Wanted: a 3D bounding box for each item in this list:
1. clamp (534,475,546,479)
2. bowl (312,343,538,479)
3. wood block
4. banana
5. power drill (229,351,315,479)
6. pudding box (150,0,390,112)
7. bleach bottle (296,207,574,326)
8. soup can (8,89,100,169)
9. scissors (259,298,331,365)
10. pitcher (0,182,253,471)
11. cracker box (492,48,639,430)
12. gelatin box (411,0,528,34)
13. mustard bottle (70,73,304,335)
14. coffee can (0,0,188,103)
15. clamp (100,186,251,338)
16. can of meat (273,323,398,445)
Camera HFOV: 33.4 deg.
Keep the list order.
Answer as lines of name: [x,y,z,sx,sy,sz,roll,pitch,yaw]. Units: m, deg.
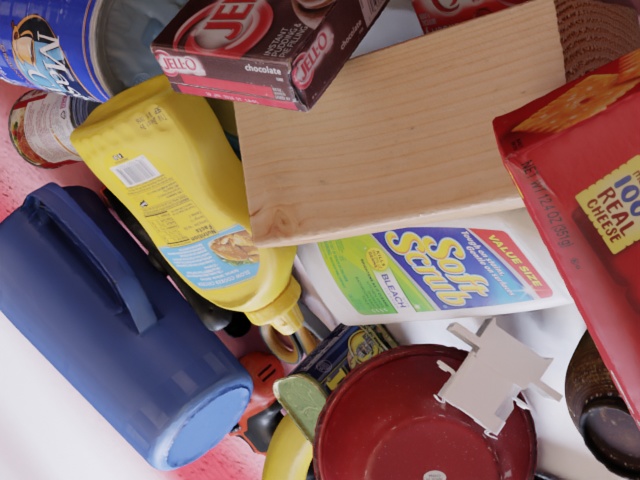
clamp: [0.139,0.228,0.834,0.210,0.036,0.164,-12,113,49]
bowl: [0.075,0.156,0.735,0.162,0.162,0.055,54,-175,-8]
wood block: [0.061,-0.055,0.568,0.207,0.090,0.091,-11,87,41]
banana: [-0.015,0.196,0.889,0.070,0.037,0.198,25,114,10]
power drill: [-0.050,0.199,0.984,0.187,0.057,0.185,50,144,-3]
pudding box: [-0.021,-0.120,0.559,0.090,0.113,0.039,13,143,32]
bleach bottle: [0.096,-0.003,0.649,0.251,0.068,0.102,-9,115,47]
soup can: [-0.196,-0.096,0.856,0.102,0.068,0.068,-5,119,47]
scissors: [-0.042,0.037,0.853,0.096,0.016,0.201,-5,123,52]
pitcher: [-0.170,0.069,0.894,0.243,0.149,0.145,43,103,22]
cracker box: [0.200,-0.019,0.422,0.214,0.072,0.164,-26,107,14]
gelatin box: [0.082,-0.147,0.555,0.089,0.030,0.073,-1,122,47]
mustard bottle: [-0.069,-0.012,0.684,0.096,0.058,0.191,-15,120,39]
coffee can: [-0.161,-0.149,0.743,0.141,0.102,0.103,16,133,37]
clamp: [-0.117,0.017,0.888,0.171,0.039,0.120,52,173,18]
can of meat: [0.028,0.119,0.808,0.102,0.083,0.058,54,144,-8]
